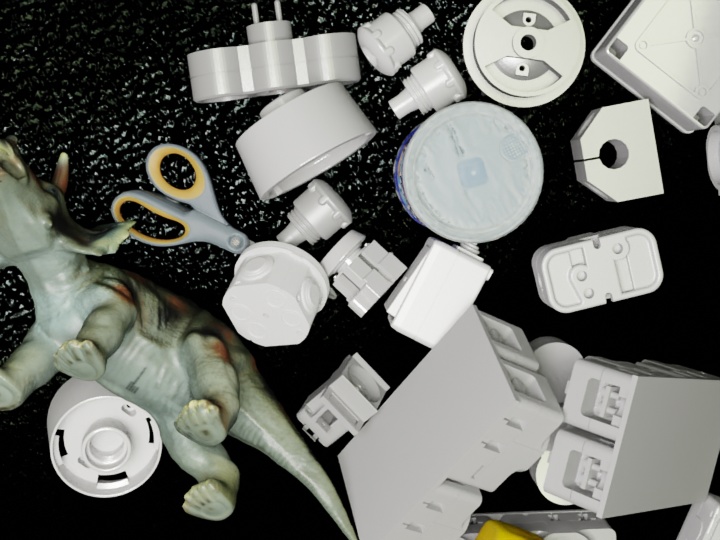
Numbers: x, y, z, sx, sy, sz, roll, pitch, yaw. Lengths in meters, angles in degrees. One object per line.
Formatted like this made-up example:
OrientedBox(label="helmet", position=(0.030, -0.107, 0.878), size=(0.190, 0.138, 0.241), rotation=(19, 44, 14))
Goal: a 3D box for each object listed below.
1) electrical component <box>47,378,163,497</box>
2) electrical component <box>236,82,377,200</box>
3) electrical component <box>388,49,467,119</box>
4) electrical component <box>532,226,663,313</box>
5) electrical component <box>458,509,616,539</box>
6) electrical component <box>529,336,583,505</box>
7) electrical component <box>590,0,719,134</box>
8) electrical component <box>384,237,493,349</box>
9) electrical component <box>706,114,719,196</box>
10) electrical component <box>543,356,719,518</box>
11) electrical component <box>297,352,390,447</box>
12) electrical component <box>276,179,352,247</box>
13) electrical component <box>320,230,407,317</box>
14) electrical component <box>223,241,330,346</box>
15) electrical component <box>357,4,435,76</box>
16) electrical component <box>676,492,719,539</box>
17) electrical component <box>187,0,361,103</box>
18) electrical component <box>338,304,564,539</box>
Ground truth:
OrientedBox(label="electrical component", position=(-0.215, 0.139, 0.907), size=(0.099, 0.064, 0.099), rotation=(-3, 105, -12))
OrientedBox(label="electrical component", position=(-0.048, -0.109, 0.859), size=(0.108, 0.108, 0.060), rotation=(-30, 89, 1))
OrientedBox(label="electrical component", position=(0.054, -0.148, 0.887), size=(0.062, 0.048, 0.048), rotation=(-32, 95, 8))
OrientedBox(label="electrical component", position=(0.195, -0.002, 0.894), size=(0.095, 0.059, 0.053), rotation=(-14, 95, 0))
OrientedBox(label="electrical component", position=(0.120, 0.266, 0.914), size=(0.186, 0.060, 0.105), rotation=(-2, 95, -1))
OrientedBox(label="electrical component", position=(0.168, 0.128, 0.897), size=(0.052, 0.073, 0.138), rotation=(-7, 95, -1))
OrientedBox(label="electrical component", position=(0.267, -0.186, 0.882), size=(0.109, 0.056, 0.108), rotation=(37, 93, -4))
OrientedBox(label="electrical component", position=(0.065, 0.013, 0.891), size=(0.061, 0.061, 0.096), rotation=(27, 94, -3))
OrientedBox(label="electrical component", position=(0.325, -0.096, 0.894), size=(0.056, 0.050, 0.089), rotation=(-7, 95, -1))
OrientedBox(label="electrical component", position=(0.222, 0.128, 0.852), size=(0.060, 0.186, 0.105), rotation=(17, 95, 40))
OrientedBox(label="electrical component", position=(-0.016, 0.110, 0.895), size=(0.064, 0.081, 0.042), rotation=(-40, 95, 25))
OrientedBox(label="electrical component", position=(-0.041, -0.041, 0.892), size=(0.062, 0.048, 0.048), rotation=(-41, 94, 4))
OrientedBox(label="electrical component", position=(0.000, 0.000, 0.893), size=(0.055, 0.048, 0.066), rotation=(43, 51, 3))
OrientedBox(label="electrical component", position=(-0.069, 0.020, 0.877), size=(0.080, 0.051, 0.080), rotation=(10, 134, 11))
OrientedBox(label="electrical component", position=(0.032, -0.193, 0.883), size=(0.062, 0.048, 0.048), rotation=(-38, 95, -5))
OrientedBox(label="electrical component", position=(0.326, 0.236, 0.916), size=(0.096, 0.061, 0.061), rotation=(22, 94, -3))
OrientedBox(label="electrical component", position=(-0.072, -0.182, 0.877), size=(0.138, 0.052, 0.073), rotation=(-8, 95, -1))
OrientedBox(label="electrical component", position=(0.069, 0.134, 0.848), size=(0.060, 0.105, 0.186), rotation=(23, 119, -30))
